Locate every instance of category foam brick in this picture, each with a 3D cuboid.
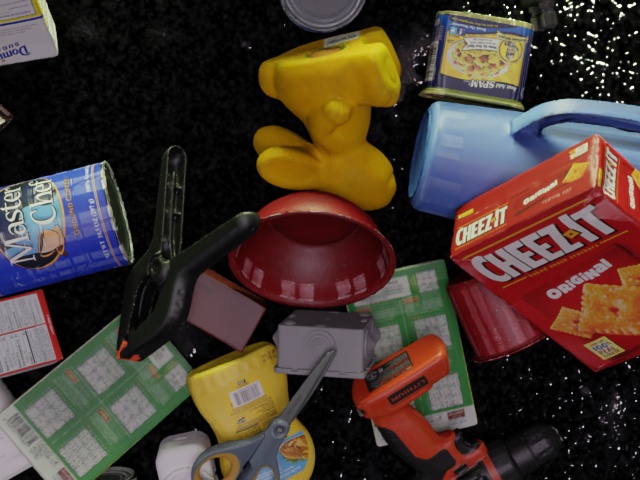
[{"bbox_3d":[-0.099,0.067,1.060,0.078,0.051,0.053,31,92,-7],"label":"foam brick"}]

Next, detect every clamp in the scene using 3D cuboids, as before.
[{"bbox_3d":[-0.136,0.028,1.014,0.036,0.165,0.210,16,100,-41],"label":"clamp"}]

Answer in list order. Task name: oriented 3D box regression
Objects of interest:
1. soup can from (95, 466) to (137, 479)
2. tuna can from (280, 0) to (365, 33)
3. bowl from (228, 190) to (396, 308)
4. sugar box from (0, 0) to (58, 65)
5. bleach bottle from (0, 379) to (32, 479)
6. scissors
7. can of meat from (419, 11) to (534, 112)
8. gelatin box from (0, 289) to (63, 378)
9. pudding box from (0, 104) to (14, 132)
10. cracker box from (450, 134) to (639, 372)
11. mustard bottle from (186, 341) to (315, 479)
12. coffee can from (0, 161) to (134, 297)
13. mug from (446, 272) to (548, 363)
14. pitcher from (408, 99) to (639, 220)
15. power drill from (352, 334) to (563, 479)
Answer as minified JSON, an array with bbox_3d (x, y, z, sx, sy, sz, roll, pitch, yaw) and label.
[{"bbox_3d":[-0.211,0.286,1.068,0.068,0.068,0.102,-6,96,-4],"label":"soup can"},{"bbox_3d":[0.002,-0.246,1.041,0.086,0.034,0.086,0,96,-4],"label":"tuna can"},{"bbox_3d":[-0.007,0.001,1.032,0.162,0.162,0.055,7,54,-5],"label":"bowl"},{"bbox_3d":[-0.300,-0.223,0.955,0.093,0.176,0.048,-10,68,-5],"label":"sugar box"},{"bbox_3d":[-0.370,0.125,1.043,0.102,0.068,0.251,-29,95,-3],"label":"bleach bottle"},{"bbox_3d":[-0.059,0.179,1.012,0.096,0.016,0.202,15,110,-10],"label":"scissors"},{"bbox_3d":[0.155,-0.176,1.049,0.102,0.057,0.084,9,93,-6],"label":"can of meat"},{"bbox_3d":[-0.303,0.094,1.033,0.089,0.030,0.073,-14,82,-35],"label":"gelatin box"},{"bbox_3d":[-0.335,-0.091,0.995,0.090,0.113,0.039,-45,101,2],"label":"pudding box"},{"bbox_3d":[0.250,0.021,0.967,0.213,0.072,0.164,36,136,-25],"label":"cracker box"},{"bbox_3d":[-0.058,0.206,1.074,0.096,0.058,0.191,-22,98,-15],"label":"mustard bottle"},{"bbox_3d":[-0.259,-0.009,1.014,0.140,0.103,0.103,-14,97,-3],"label":"coffee can"},{"bbox_3d":[0.186,0.061,1.068,0.117,0.093,0.081,-27,93,-31],"label":"mug"},{"bbox_3d":[0.215,-0.067,1.026,0.243,0.145,0.149,11,98,-2],"label":"pitcher"},{"bbox_3d":[0.131,0.189,1.067,0.184,0.057,0.187,-31,110,2],"label":"power drill"}]
